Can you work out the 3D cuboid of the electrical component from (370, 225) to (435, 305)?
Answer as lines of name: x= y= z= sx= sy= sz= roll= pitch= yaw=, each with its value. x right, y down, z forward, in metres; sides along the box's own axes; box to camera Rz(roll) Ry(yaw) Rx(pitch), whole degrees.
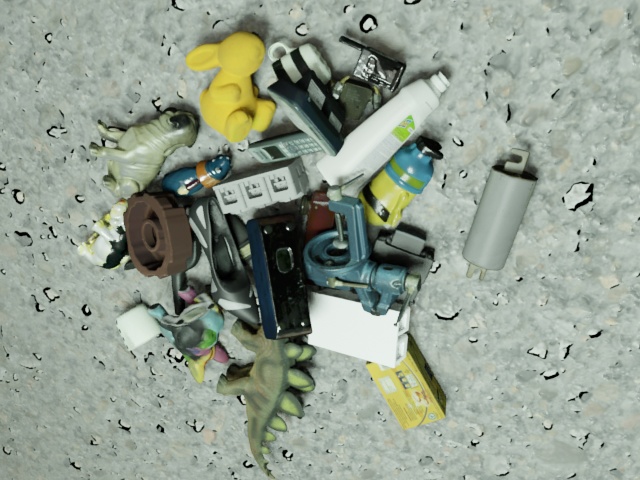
electrical component: x=0.147 y=0.042 z=1.003 sx=0.115 sy=0.058 sz=0.134 roll=19 pitch=114 yaw=4

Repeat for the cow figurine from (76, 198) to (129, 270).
cow figurine: x=-0.426 y=-0.008 z=1.121 sx=0.098 sy=0.068 sz=0.167 roll=41 pitch=118 yaw=-10

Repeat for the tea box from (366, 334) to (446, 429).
tea box: x=0.175 y=0.286 z=1.083 sx=0.098 sy=0.068 sz=0.169 roll=-23 pitch=104 yaw=22

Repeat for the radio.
radio: x=-0.076 y=0.066 z=0.985 sx=0.073 sy=0.131 sz=0.229 roll=-10 pitch=88 yaw=-18

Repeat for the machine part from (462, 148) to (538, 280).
machine part: x=0.306 y=-0.037 z=0.921 sx=0.079 sy=0.079 sz=0.243 roll=17 pitch=113 yaw=7

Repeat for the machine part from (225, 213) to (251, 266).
machine part: x=-0.170 y=-0.017 z=1.072 sx=0.084 sy=0.039 sz=0.139 roll=-35 pitch=101 yaw=32

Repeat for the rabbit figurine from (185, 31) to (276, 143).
rabbit figurine: x=-0.143 y=-0.280 z=0.920 sx=0.162 sy=0.122 sz=0.173 roll=44 pitch=137 yaw=19

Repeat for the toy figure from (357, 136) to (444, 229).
toy figure: x=0.136 y=-0.101 z=0.939 sx=0.089 sy=0.082 sz=0.180 roll=39 pitch=120 yaw=10

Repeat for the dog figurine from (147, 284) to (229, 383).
dog figurine: x=-0.246 y=0.209 z=1.108 sx=0.192 sy=0.108 sz=0.219 roll=20 pitch=139 yaw=44

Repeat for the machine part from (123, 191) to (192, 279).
machine part: x=-0.313 y=-0.011 z=1.037 sx=0.180 sy=0.056 sz=0.179 roll=14 pitch=111 yaw=41

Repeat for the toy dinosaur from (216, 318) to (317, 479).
toy dinosaur: x=-0.115 y=0.309 z=1.145 sx=0.199 sy=0.105 sz=0.470 roll=16 pitch=113 yaw=8

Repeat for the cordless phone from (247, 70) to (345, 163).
cordless phone: x=-0.063 y=-0.189 z=0.889 sx=0.184 sy=0.089 sz=0.146 roll=-10 pitch=146 yaw=32

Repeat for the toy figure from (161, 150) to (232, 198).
toy figure: x=-0.232 y=-0.124 z=1.032 sx=0.155 sy=0.057 sz=0.064 roll=-16 pitch=76 yaw=20

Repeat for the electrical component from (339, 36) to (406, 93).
electrical component: x=0.081 y=-0.289 z=0.882 sx=0.119 sy=0.075 sz=0.047 roll=23 pitch=113 yaw=0

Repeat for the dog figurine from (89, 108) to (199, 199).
dog figurine: x=-0.315 y=-0.158 z=1.029 sx=0.191 sy=0.121 sz=0.172 roll=-8 pitch=144 yaw=-1

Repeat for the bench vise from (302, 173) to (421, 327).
bench vise: x=0.061 y=0.018 z=0.912 sx=0.224 sy=0.129 sz=0.240 roll=17 pitch=133 yaw=34

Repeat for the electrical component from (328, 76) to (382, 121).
electrical component: x=0.054 y=-0.240 z=0.906 sx=0.102 sy=0.045 sz=0.078 roll=15 pitch=124 yaw=-24

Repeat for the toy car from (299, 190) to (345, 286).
toy car: x=-0.002 y=-0.003 z=1.025 sx=0.089 sy=0.053 sz=0.201 roll=10 pitch=117 yaw=5

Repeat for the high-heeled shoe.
high-heeled shoe: x=-0.167 y=0.035 z=1.013 sx=0.249 sy=0.086 sz=0.145 roll=50 pitch=136 yaw=7
